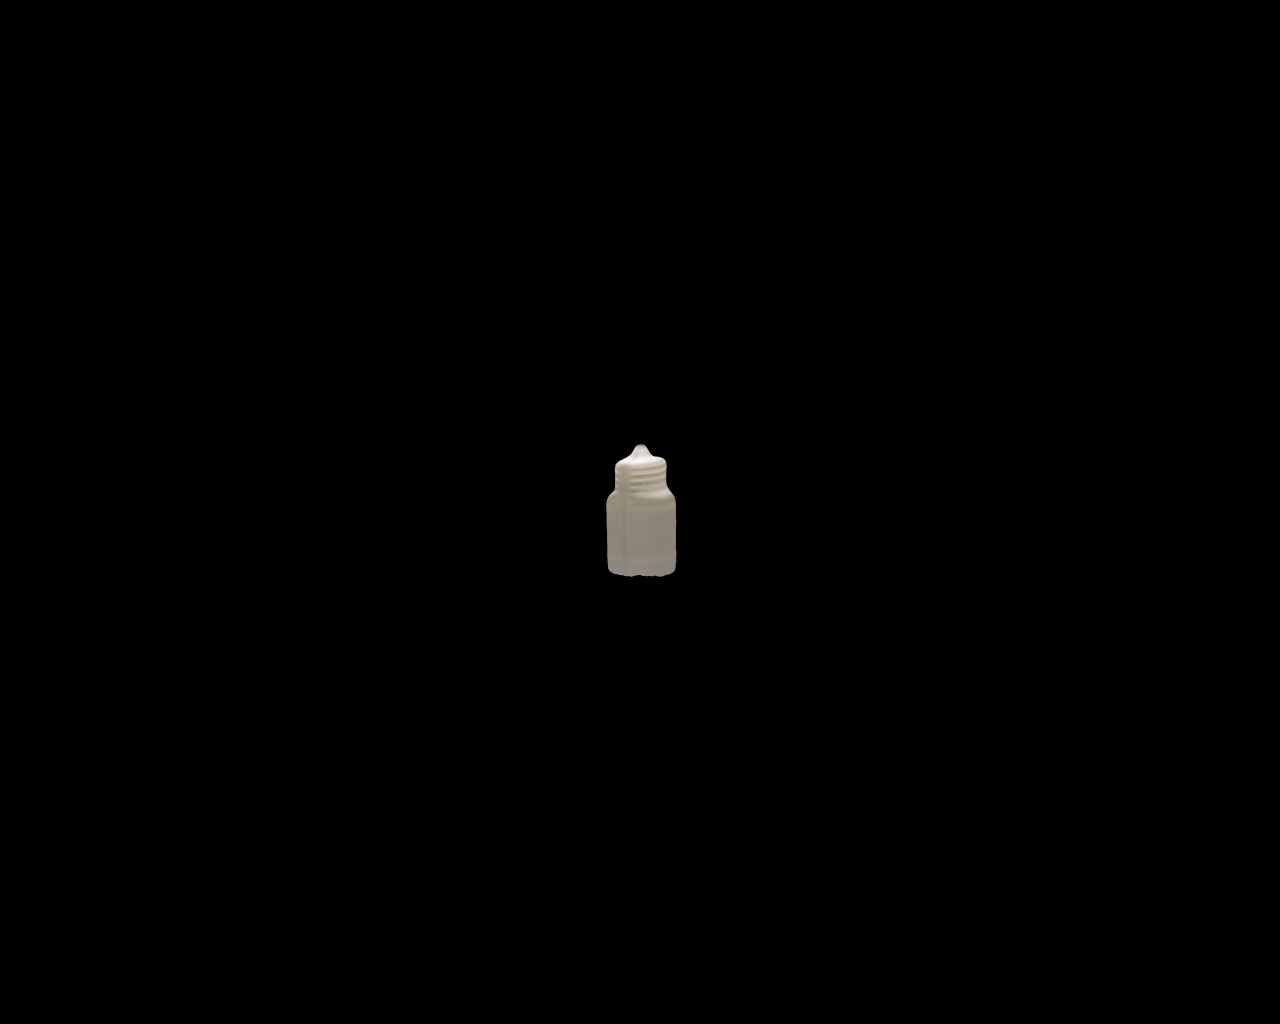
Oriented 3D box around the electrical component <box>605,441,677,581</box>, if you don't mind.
[{"bbox_3d":[0.001,-0.003,0.650,0.043,0.080,0.043,0,10,0],"label":"electrical component"}]
